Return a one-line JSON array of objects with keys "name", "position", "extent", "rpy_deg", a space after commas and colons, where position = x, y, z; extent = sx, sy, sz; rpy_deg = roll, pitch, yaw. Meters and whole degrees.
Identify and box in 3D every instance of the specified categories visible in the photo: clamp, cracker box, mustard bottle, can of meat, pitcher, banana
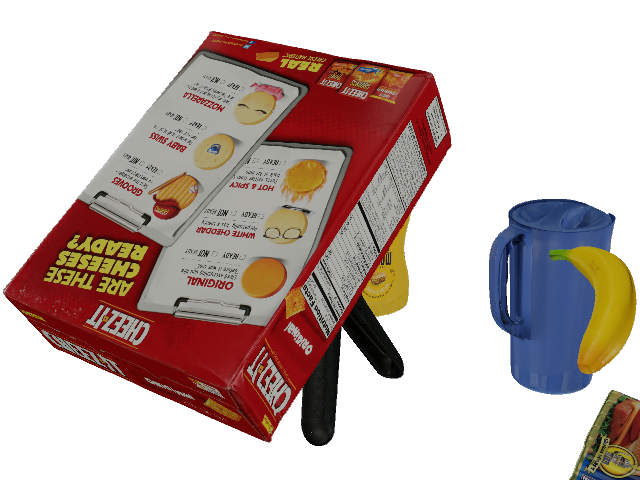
[{"name": "clamp", "position": [0.013, 0.043, 0.860], "extent": [0.036, 0.210, 0.164], "rpy_deg": [-10, 1, 27]}, {"name": "cracker box", "position": [-0.047, -0.013, 0.606], "extent": [0.164, 0.213, 0.072], "rpy_deg": [17, -28, 32]}, {"name": "mustard bottle", "position": [0.047, -0.019, 1.085], "extent": [0.096, 0.192, 0.058], "rpy_deg": [-7, 17, -27]}, {"name": "can of meat", "position": [0.237, 0.166, 0.787], "extent": [0.084, 0.057, 0.102], "rpy_deg": [21, 40, 22]}, {"name": "pitcher", "position": [0.300, 0.076, 1.396], "extent": [0.149, 0.243, 0.144], "rpy_deg": [4, 20, 15]}, {"name": "banana", "position": [0.265, 0.057, 1.010], "extent": [0.070, 0.037, 0.197], "rpy_deg": [-28, 24, 18]}]
